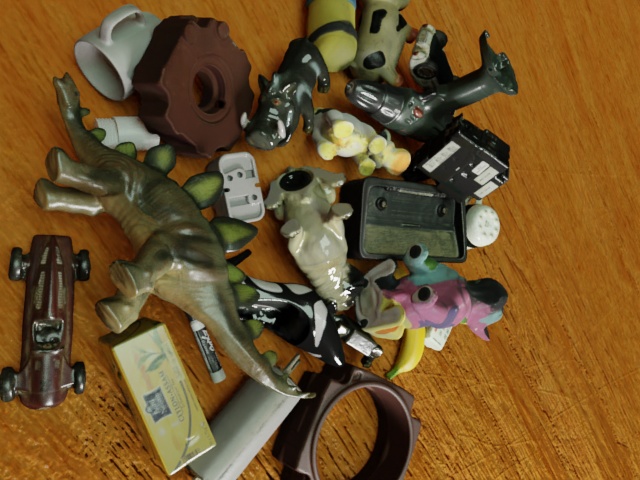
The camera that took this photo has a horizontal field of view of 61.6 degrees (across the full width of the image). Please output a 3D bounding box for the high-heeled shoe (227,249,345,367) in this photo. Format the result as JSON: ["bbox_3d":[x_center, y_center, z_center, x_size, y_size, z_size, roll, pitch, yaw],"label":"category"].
[{"bbox_3d":[-0.076,0.113,0.733,0.249,0.086,0.145,46,43,1],"label":"high-heeled shoe"}]

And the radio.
[{"bbox_3d":[0.141,-0.030,0.894,0.229,0.073,0.131,4,86,-32],"label":"radio"}]

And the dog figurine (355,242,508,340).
[{"bbox_3d":[0.185,0.105,0.851,0.219,0.191,0.108,28,41,-38],"label":"dog figurine"}]

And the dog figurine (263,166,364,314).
[{"bbox_3d":[-0.005,0.000,0.810,0.121,0.172,0.190,-12,135,3],"label":"dog figurine"}]

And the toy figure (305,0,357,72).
[{"bbox_3d":[0.018,-0.350,0.829,0.082,0.089,0.180,9,85,-23],"label":"toy figure"}]

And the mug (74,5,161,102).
[{"bbox_3d":[-0.237,-0.244,0.665,0.081,0.109,0.107,32,56,8],"label":"mug"}]

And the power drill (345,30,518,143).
[{"bbox_3d":[0.181,-0.226,0.826,0.232,0.207,0.086,20,51,-43],"label":"power drill"}]

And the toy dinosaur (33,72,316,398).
[{"bbox_3d":[-0.164,0.015,0.620,0.198,0.105,0.471,-31,93,-46],"label":"toy dinosaur"}]

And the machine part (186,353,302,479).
[{"bbox_3d":[-0.104,0.252,0.729,0.079,0.079,0.243,50,65,-19],"label":"machine part"}]

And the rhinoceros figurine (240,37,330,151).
[{"bbox_3d":[-0.045,-0.201,0.761,0.073,0.112,0.190,19,66,12],"label":"rhinoceros figurine"}]

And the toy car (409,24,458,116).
[{"bbox_3d":[0.196,-0.276,0.912,0.201,0.056,0.073,41,63,-54],"label":"toy car"}]

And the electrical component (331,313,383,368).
[{"bbox_3d":[0.048,0.154,0.830,0.102,0.078,0.045,35,93,-31],"label":"electrical component"}]

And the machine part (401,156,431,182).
[{"bbox_3d":[0.203,-0.135,0.960,0.139,0.039,0.084,-18,102,-32],"label":"machine part"}]

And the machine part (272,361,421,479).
[{"bbox_3d":[0.046,0.299,0.812,0.201,0.087,0.201,32,71,-27],"label":"machine part"}]

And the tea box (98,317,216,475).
[{"bbox_3d":[-0.202,0.186,0.661,0.068,0.098,0.169,-27,99,-30],"label":"tea box"}]

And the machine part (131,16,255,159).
[{"bbox_3d":[-0.155,-0.194,0.693,0.179,0.056,0.179,-28,124,-53],"label":"machine part"}]

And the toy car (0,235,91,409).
[{"bbox_3d":[-0.316,0.094,0.625,0.089,0.053,0.202,5,86,-28],"label":"toy car"}]

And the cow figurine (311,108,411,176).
[{"bbox_3d":[0.063,-0.155,0.855,0.167,0.098,0.068,17,119,-32],"label":"cow figurine"}]

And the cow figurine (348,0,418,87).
[{"bbox_3d":[0.096,-0.352,0.883,0.127,0.086,0.195,28,74,-34],"label":"cow figurine"}]

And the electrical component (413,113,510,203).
[{"bbox_3d":[0.234,-0.123,0.860,0.134,0.115,0.058,32,51,-16],"label":"electrical component"}]
